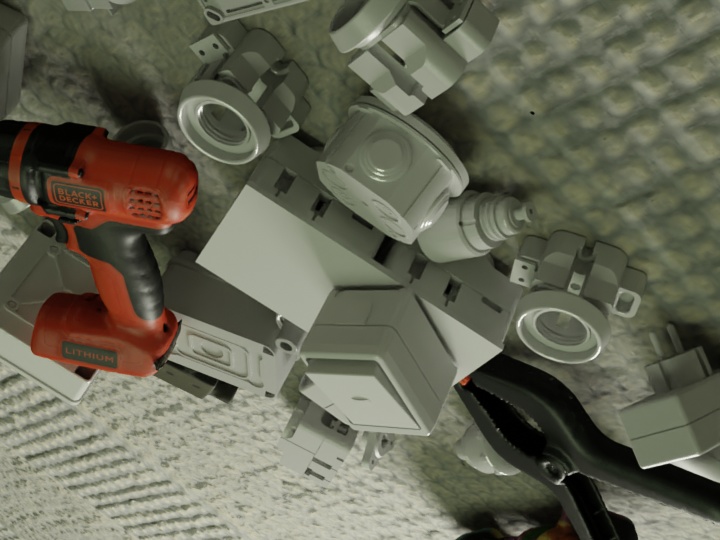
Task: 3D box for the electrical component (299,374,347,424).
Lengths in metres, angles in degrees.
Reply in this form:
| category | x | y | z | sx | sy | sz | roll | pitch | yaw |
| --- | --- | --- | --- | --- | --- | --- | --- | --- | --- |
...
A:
| category | x | y | z | sx | sy | sz | roll | pitch | yaw |
| --- | --- | --- | --- | --- | --- | --- | --- | --- | --- |
| electrical component | 0.006 | 0.077 | 0.806 | 0.059 | 0.053 | 0.095 | 37 | 144 | -14 |

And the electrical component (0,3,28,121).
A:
| category | x | y | z | sx | sy | sz | roll | pitch | yaw |
| --- | --- | --- | --- | --- | --- | --- | --- | --- | --- |
| electrical component | -0.257 | -0.142 | 0.700 | 0.062 | 0.061 | 0.096 | 27 | 139 | 0 |

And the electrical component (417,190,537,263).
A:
| category | x | y | z | sx | sy | sz | roll | pitch | yaw |
| --- | --- | --- | --- | --- | --- | --- | --- | --- | --- |
| electrical component | 0.069 | -0.028 | 0.642 | 0.078 | 0.040 | 0.040 | -10 | 130 | 41 |

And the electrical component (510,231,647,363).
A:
| category | x | y | z | sx | sy | sz | roll | pitch | yaw |
| --- | --- | --- | --- | --- | --- | --- | --- | --- | --- |
| electrical component | 0.127 | 0.018 | 0.649 | 0.078 | 0.057 | 0.058 | 19 | 144 | 12 |

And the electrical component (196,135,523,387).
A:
| category | x | y | z | sx | sy | sz | roll | pitch | yaw |
| --- | --- | --- | --- | --- | --- | --- | --- | --- | --- |
| electrical component | 0.000 | 0.000 | 0.706 | 0.186 | 0.060 | 0.105 | 33 | 145 | -8 |

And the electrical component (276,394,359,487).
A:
| category | x | y | z | sx | sy | sz | roll | pitch | yaw |
| --- | --- | --- | --- | --- | --- | --- | --- | --- | --- |
| electrical component | -0.034 | 0.138 | 0.914 | 0.056 | 0.050 | 0.089 | 27 | 145 | 1 |

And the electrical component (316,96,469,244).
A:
| category | x | y | z | sx | sy | sz | roll | pitch | yaw |
| --- | --- | --- | --- | --- | --- | --- | --- | --- | --- |
| electrical component | 0.017 | -0.057 | 0.612 | 0.080 | 0.051 | 0.080 | 36 | 170 | 7 |

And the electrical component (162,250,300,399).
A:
| category | x | y | z | sx | sy | sz | roll | pitch | yaw |
| --- | --- | --- | --- | --- | --- | --- | --- | --- | --- |
| electrical component | -0.102 | 0.041 | 0.829 | 0.113 | 0.057 | 0.078 | 20 | 144 | 11 |

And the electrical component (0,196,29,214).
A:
| category | x | y | z | sx | sy | sz | roll | pitch | yaw |
| --- | --- | --- | --- | --- | --- | --- | --- | --- | --- |
| electrical component | -0.262 | -0.071 | 0.808 | 0.040 | 0.040 | 0.046 | -9 | 125 | 41 |

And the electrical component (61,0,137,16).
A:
| category | x | y | z | sx | sy | sz | roll | pitch | yaw |
| --- | --- | --- | --- | --- | --- | --- | --- | --- | --- |
| electrical component | -0.144 | -0.172 | 0.595 | 0.055 | 0.048 | 0.066 | 11 | 143 | 35 |

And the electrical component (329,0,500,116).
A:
| category | x | y | z | sx | sy | sz | roll | pitch | yaw |
| --- | --- | --- | --- | --- | --- | --- | --- | --- | --- |
| electrical component | 0.022 | -0.120 | 0.541 | 0.057 | 0.058 | 0.078 | 38 | 144 | -20 |

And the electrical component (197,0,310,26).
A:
| category | x | y | z | sx | sy | sz | roll | pitch | yaw |
| --- | --- | --- | --- | --- | --- | --- | --- | --- | --- |
| electrical component | -0.041 | -0.168 | 0.518 | 0.096 | 0.061 | 0.061 | -3 | 135 | 37 |

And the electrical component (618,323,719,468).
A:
| category | x | y | z | sx | sy | sz | roll | pitch | yaw |
| --- | --- | --- | --- | --- | --- | --- | --- | --- | --- |
| electrical component | 0.199 | 0.070 | 0.661 | 0.047 | 0.083 | 0.075 | -30 | 78 | 51 |

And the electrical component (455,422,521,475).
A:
| category | x | y | z | sx | sy | sz | roll | pitch | yaw |
| --- | --- | --- | --- | --- | --- | --- | --- | --- | --- |
| electrical component | 0.098 | 0.136 | 0.830 | 0.048 | 0.048 | 0.062 | 40 | 150 | -17 |

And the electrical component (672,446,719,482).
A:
| category | x | y | z | sx | sy | sz | roll | pitch | yaw |
| --- | --- | --- | --- | --- | --- | --- | --- | --- | --- |
| electrical component | 0.235 | 0.122 | 0.721 | 0.081 | 0.043 | 0.043 | 33 | 145 | -8 |

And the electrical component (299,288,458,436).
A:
| category | x | y | z | sx | sy | sz | roll | pitch | yaw |
| --- | --- | --- | --- | --- | --- | --- | --- | --- | --- |
| electrical component | 0.014 | 0.064 | 0.670 | 0.062 | 0.061 | 0.096 | -1 | 136 | 34 |

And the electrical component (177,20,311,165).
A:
| category | x | y | z | sx | sy | sz | roll | pitch | yaw |
| --- | --- | --- | --- | --- | --- | --- | --- | --- | --- |
| electrical component | -0.071 | -0.100 | 0.629 | 0.058 | 0.057 | 0.078 | -13 | 129 | 43 |

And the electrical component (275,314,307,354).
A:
| category | x | y | z | sx | sy | sz | roll | pitch | yaw |
| --- | --- | --- | --- | --- | --- | --- | --- | --- | --- |
| electrical component | -0.040 | 0.031 | 0.771 | 0.043 | 0.062 | 0.043 | 18 | 144 | 14 |

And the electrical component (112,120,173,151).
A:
| category | x | y | z | sx | sy | sz | roll | pitch | yaw |
| --- | --- | --- | --- | --- | --- | --- | --- | --- | --- |
| electrical component | -0.143 | -0.072 | 0.728 | 0.040 | 0.040 | 0.046 | 14 | 148 | 19 |

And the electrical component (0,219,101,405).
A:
| category | x | y | z | sx | sy | sz | roll | pitch | yaw |
| --- | --- | --- | --- | --- | --- | --- | --- | --- | --- |
| electrical component | -0.243 | 0.034 | 0.869 | 0.109 | 0.108 | 0.056 | 34 | 142 | -9 |
